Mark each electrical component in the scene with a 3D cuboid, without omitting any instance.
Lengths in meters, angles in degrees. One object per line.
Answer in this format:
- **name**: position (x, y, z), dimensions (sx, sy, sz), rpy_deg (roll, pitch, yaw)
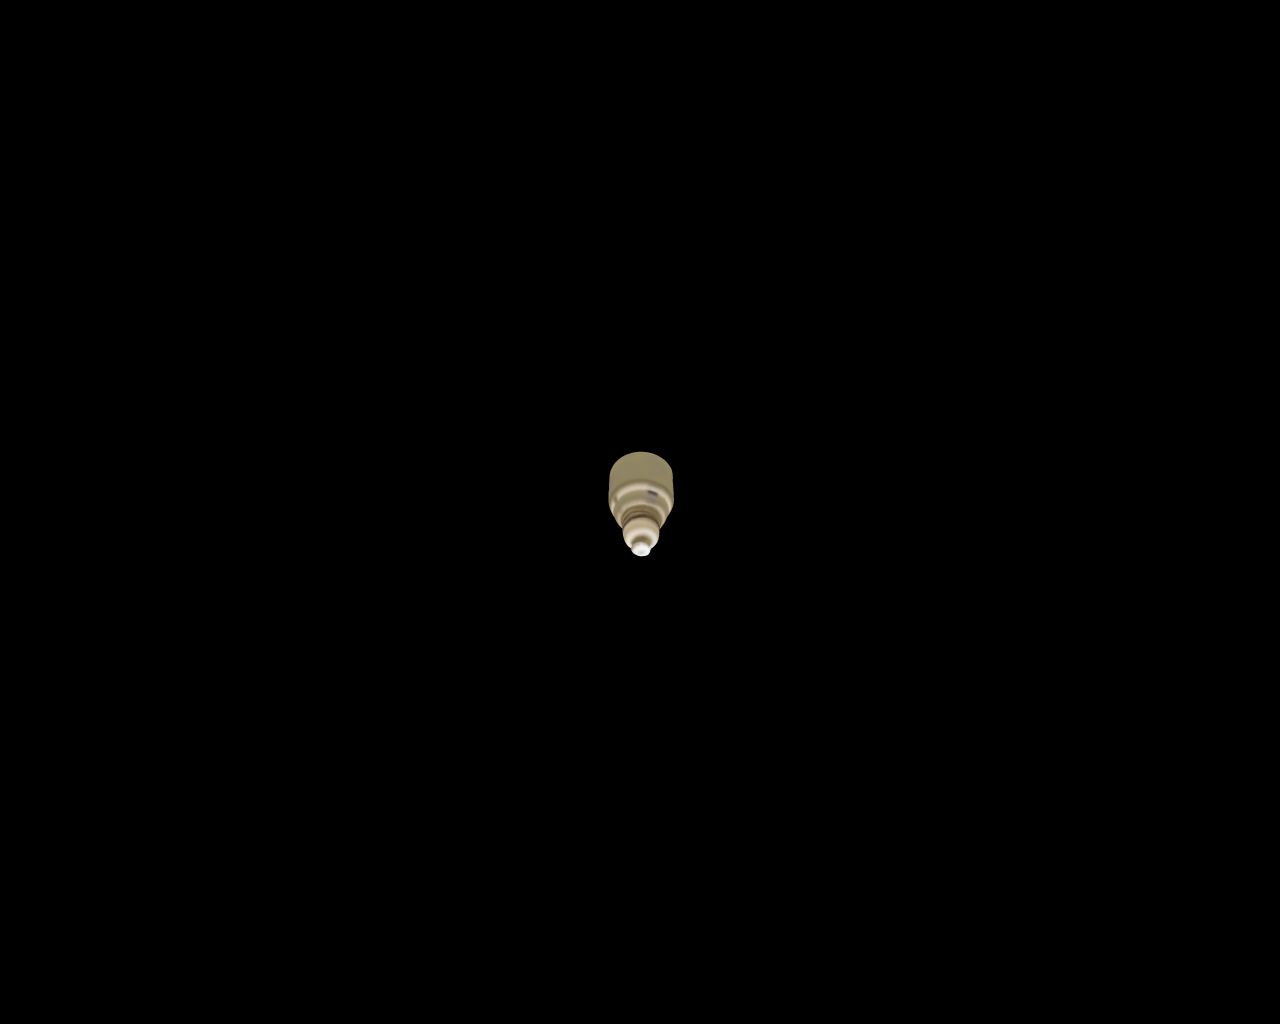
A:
- **electrical component**: position (0.001, -0.003, 0.650), dimensions (0.040, 0.040, 0.078), rpy_deg (0, 43, 0)
